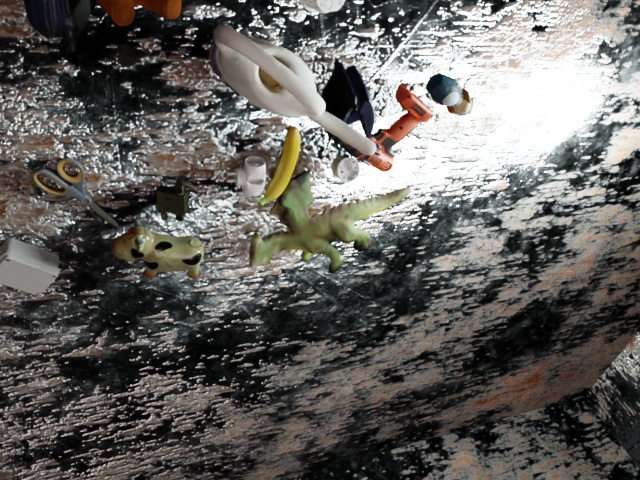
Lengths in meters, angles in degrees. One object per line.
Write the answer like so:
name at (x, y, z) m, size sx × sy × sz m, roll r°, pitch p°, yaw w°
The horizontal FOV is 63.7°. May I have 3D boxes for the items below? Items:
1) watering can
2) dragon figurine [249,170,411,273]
watering can at (-0.058, -0.260, 0.902) m, size 0.343 × 0.227 × 0.104 m, roll 31°, pitch 96°, yaw -42°
dragon figurine at (0.004, -0.061, 1.214) m, size 0.410 × 0.124 × 0.239 m, roll -41°, pitch 127°, yaw 2°
